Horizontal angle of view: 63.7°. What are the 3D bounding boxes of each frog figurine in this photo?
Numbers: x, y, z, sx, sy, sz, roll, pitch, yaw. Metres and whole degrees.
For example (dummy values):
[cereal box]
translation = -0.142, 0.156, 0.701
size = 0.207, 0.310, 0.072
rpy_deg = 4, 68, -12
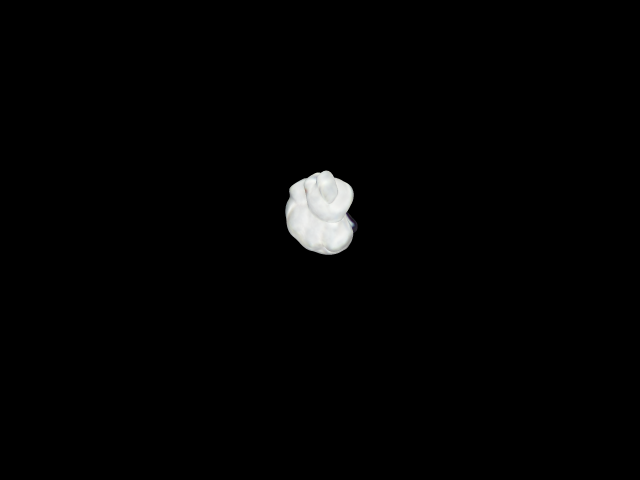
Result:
[frog figurine]
translation = 0.003, -0.043, 0.850
size = 0.123, 0.138, 0.158
rpy_deg = -28, -5, -3
